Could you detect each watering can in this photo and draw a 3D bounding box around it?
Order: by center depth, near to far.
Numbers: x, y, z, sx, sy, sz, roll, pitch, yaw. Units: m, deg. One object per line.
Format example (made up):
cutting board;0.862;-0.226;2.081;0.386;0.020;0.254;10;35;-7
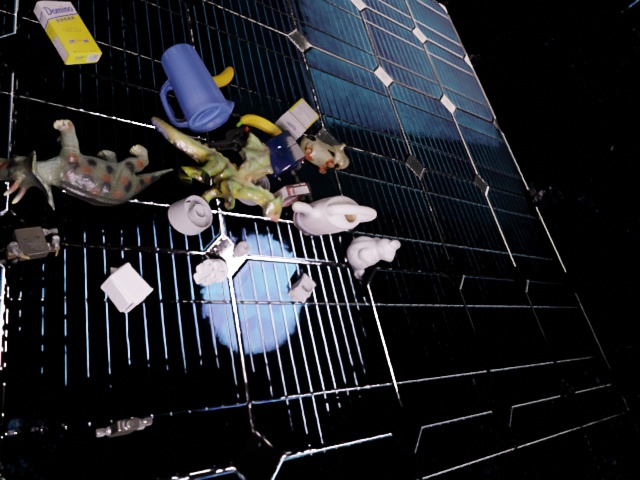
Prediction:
watering can;0.005;-0.076;1.502;0.347;0.223;0.105;3;80;-41

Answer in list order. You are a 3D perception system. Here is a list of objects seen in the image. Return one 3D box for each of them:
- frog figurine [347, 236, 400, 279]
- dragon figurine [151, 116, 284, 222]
frog figurine;0.164;0.032;1.614;0.139;0.157;0.123;-29;83;-49
dragon figurine;-0.245;-0.210;1.399;0.246;0.120;0.410;-36;91;-36
